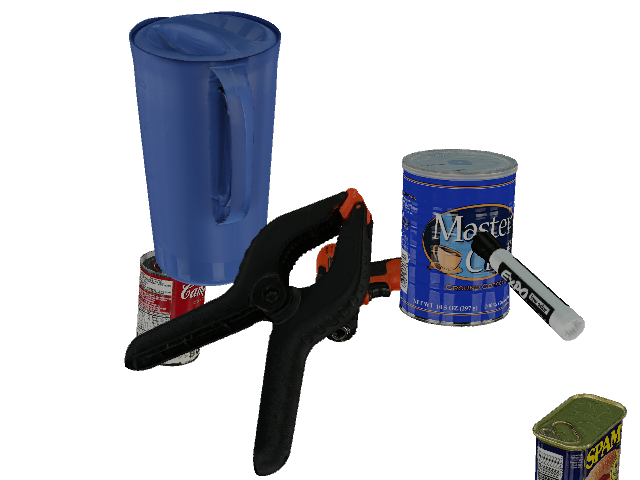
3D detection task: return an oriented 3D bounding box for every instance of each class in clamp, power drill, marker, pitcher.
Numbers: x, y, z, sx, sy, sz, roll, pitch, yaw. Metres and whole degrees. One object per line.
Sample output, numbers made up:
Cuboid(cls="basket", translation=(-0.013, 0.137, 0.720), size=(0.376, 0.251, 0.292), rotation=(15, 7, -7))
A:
Cuboid(cls="clamp", translation=(-0.021, 0.049, 0.622), size=(0.120, 0.171, 0.039), rotation=(44, -4, 20))
Cuboid(cls="power drill", translation=(0.086, 0.056, 1.226), size=(0.187, 0.057, 0.184), rotation=(-1, 28, -1))
Cuboid(cls="marker", translation=(0.142, 0.028, 0.748), size=(0.020, 0.020, 0.121), rotation=(0, 30, -28))
Cuboid(cls="pitcher", translation=(-0.101, -0.078, 0.984), size=(0.145, 0.243, 0.149), rotation=(13, 32, 18))

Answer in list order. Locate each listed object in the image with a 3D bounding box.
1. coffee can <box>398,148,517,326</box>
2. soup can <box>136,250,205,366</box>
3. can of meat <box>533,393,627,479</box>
Cuboid(cls="coffee can", translation=(0.124, -0.005, 0.972), size=(0.103, 0.140, 0.103), rotation=(0, 16, 0))
Cuboid(cls="soup can", translation=(-0.152, 0.068, 1.084), size=(0.068, 0.102, 0.068), rotation=(6, 21, -2))
Cuboid(cls="can of meat", translation=(0.241, 0.204, 0.997), size=(0.058, 0.084, 0.101), rotation=(14, 25, 38))
